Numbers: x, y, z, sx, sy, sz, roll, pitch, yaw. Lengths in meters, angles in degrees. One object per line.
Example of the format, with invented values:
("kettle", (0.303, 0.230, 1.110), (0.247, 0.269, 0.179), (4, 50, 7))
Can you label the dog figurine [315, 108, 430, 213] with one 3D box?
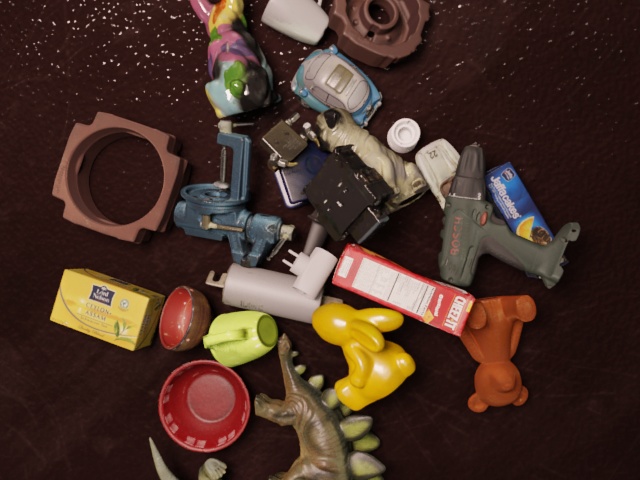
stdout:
("dog figurine", (0.090, -0.143, 0.920), (0.121, 0.172, 0.190), (-33, 76, 30))

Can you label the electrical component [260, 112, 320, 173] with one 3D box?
("electrical component", (-0.050, -0.157, 0.875), (0.102, 0.045, 0.078), (-39, 90, -19))

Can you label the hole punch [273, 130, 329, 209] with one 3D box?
("hole punch", (-0.023, -0.121, 0.937), (0.116, 0.092, 0.142), (-21, 85, -2))

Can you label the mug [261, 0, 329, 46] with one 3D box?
("mug", (-0.032, -0.402, 0.947), (0.107, 0.081, 0.109), (33, 84, -11))

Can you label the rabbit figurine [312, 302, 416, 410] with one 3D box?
("rabbit figurine", (0.061, 0.170, 0.868), (0.173, 0.162, 0.122), (49, 50, -2))

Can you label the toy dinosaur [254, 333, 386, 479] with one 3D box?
("toy dinosaur", (0.011, 0.385, 0.923), (0.199, 0.105, 0.471), (-15, 88, 2))

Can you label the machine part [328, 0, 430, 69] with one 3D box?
("machine part", (0.101, -0.386, 0.928), (0.179, 0.056, 0.179), (2, 81, -13))

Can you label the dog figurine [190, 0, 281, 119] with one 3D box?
("dog figurine", (-0.152, -0.322, 0.903), (0.109, 0.191, 0.219), (-16, 104, 8))

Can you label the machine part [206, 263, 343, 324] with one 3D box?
("machine part", (-0.080, 0.094, 0.941), (0.243, 0.079, 0.079), (13, 90, 1))

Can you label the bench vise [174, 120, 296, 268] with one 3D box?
("bench vise", (-0.144, -0.079, 0.913), (0.224, 0.129, 0.240), (14, 111, 22))

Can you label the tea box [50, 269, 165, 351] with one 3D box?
("tea box", (-0.373, 0.119, 0.947), (0.170, 0.068, 0.098), (16, 91, 11))

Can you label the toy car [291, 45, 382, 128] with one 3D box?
("toy car", (0.027, -0.264, 0.928), (0.162, 0.103, 0.109), (37, 92, 4))

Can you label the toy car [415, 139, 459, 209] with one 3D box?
("toy car", (0.239, -0.080, 0.940), (0.073, 0.056, 0.201), (-30, 88, 2))

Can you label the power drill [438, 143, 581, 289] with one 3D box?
("power drill", (0.300, -0.022, 0.866), (0.207, 0.086, 0.231), (17, 98, 5))

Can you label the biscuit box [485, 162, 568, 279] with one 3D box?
("biscuit box", (0.345, -0.034, 0.933), (0.059, 0.063, 0.202), (-31, 89, 0))

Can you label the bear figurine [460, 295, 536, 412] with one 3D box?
("bear figurine", (0.297, 0.194, 0.903), (0.120, 0.132, 0.195), (-5, 83, 1))

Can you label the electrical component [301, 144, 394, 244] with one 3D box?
("electrical component", (0.047, -0.064, 0.836), (0.134, 0.058, 0.115), (51, 131, 14))

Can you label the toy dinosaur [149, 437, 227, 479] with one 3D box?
("toy dinosaur", (-0.162, 0.514, 0.924), (0.405, 0.131, 0.192), (38, 116, 15))

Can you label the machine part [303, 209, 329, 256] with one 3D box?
("machine part", (-0.002, -0.003, 0.940), (0.039, 0.084, 0.138), (26, 99, 34))

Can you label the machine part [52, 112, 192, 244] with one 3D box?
("machine part", (-0.345, -0.107, 0.950), (0.201, 0.087, 0.201), (18, 92, 3))
